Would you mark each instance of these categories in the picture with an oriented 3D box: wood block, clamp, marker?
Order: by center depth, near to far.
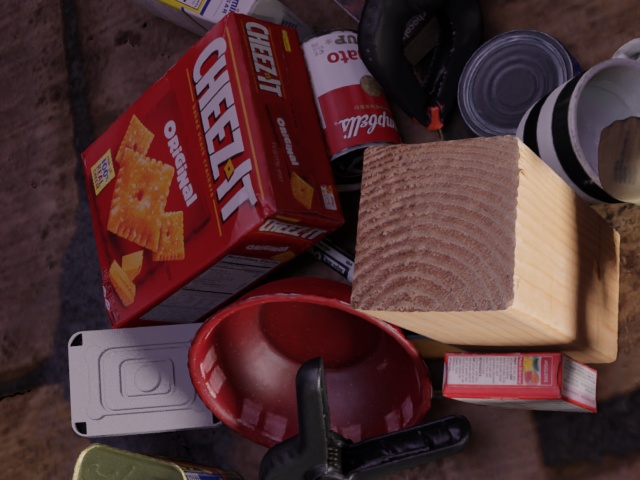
[{"bbox_3d":[0.106,0.015,0.624,0.090,0.205,0.091,-2,76,29],"label":"wood block"},{"bbox_3d":[0.003,0.140,0.703,0.172,0.120,0.039,-44,19,34],"label":"clamp"},{"bbox_3d":[0.057,-0.175,0.728,0.036,0.164,0.210,-133,37,-57],"label":"clamp"},{"bbox_3d":[-0.005,0.001,0.803,0.121,0.020,0.020,34,95,32],"label":"marker"}]

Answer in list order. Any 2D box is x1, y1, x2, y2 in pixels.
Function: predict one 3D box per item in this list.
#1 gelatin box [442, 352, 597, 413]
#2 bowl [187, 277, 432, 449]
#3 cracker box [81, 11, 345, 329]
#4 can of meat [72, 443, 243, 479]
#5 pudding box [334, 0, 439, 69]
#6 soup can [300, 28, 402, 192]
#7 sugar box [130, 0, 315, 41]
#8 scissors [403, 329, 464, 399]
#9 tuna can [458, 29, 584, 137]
[{"bbox_3d":[0.126,0.088,0.662,0.073,0.089,0.030,-3,76,29],"label":"gelatin box"},{"bbox_3d":[-0.004,0.077,0.713,0.162,0.162,0.055,-18,35,25],"label":"bowl"},{"bbox_3d":[-0.091,-0.041,0.798,0.214,0.071,0.164,-34,60,41],"label":"cracker box"},{"bbox_3d":[-0.116,0.186,0.778,0.102,0.083,0.057,6,80,31],"label":"can of meat"},{"bbox_3d":[0.074,-0.198,0.799,0.113,0.039,0.090,-48,60,11],"label":"pudding box"},{"bbox_3d":[0.018,-0.095,0.787,0.069,0.068,0.102,-25,65,22],"label":"soup can"},{"bbox_3d":[-0.093,-0.192,0.863,0.176,0.093,0.048,26,90,32],"label":"sugar box"},{"bbox_3d":[0.027,0.059,0.769,0.202,0.016,0.096,12,85,31],"label":"scissors"},{"bbox_3d":[0.139,-0.101,0.738,0.086,0.033,0.086,-8,73,28],"label":"tuna can"}]
